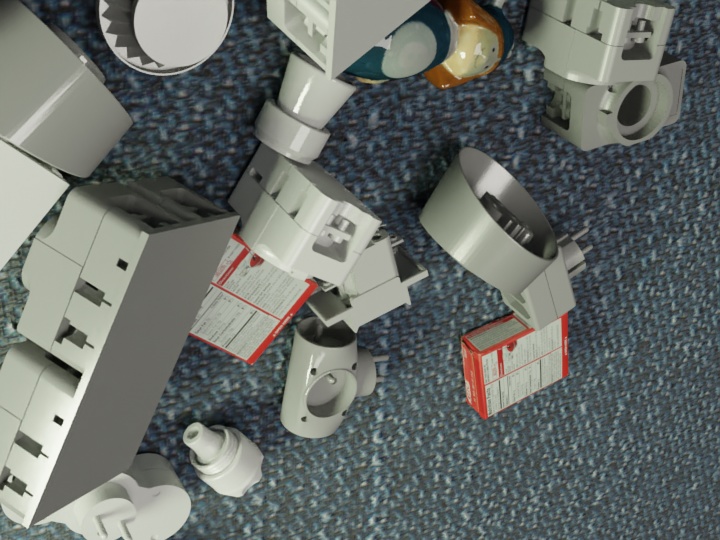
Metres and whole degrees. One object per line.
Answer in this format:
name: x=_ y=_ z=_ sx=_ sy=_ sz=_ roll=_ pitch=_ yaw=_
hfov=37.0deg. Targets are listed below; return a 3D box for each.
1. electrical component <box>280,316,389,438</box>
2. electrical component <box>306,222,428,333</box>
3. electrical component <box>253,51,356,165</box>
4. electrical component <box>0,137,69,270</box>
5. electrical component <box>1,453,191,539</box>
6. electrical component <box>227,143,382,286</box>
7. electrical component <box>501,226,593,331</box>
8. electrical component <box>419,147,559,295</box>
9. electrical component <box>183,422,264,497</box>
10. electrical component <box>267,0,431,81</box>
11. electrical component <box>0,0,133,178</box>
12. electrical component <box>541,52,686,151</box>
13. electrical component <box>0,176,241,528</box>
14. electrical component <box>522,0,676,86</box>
electrical component: x=-0.015 y=0.076 z=0.778 sx=0.079 sy=0.044 sz=0.077 roll=-5 pitch=121 yaw=-30
electrical component: x=0.000 y=0.000 z=0.742 sx=0.081 sy=0.042 sz=0.063 roll=-27 pitch=126 yaw=-16
electrical component: x=-0.034 y=-0.098 z=0.654 sx=0.045 sy=0.045 sz=0.055 roll=19 pitch=107 yaw=-39
electrical component: x=-0.239 y=-0.059 z=0.538 sx=0.089 sy=0.062 sz=0.150 roll=-50 pitch=132 yaw=3
electrical component: x=-0.171 y=0.154 z=0.709 sx=0.138 sy=0.073 sz=0.052 roll=24 pitch=104 yaw=-40
electrical component: x=-0.038 y=-0.033 z=0.664 sx=0.050 sy=0.089 sz=0.055 roll=22 pitch=105 yaw=-40
electrical component: x=0.147 y=-0.006 z=0.827 sx=0.077 sy=0.047 sz=0.065 roll=-33 pitch=131 yaw=-11
electrical component: x=0.091 y=-0.032 z=0.745 sx=0.099 sy=0.099 sz=0.064 roll=24 pitch=110 yaw=-40
electrical component: x=-0.100 y=0.130 z=0.760 sx=0.043 sy=0.043 sz=0.062 roll=-43 pitch=131 yaw=-2
electrical component: x=0.033 y=-0.202 z=0.575 sx=0.186 sy=0.060 sz=0.105 roll=-42 pitch=167 yaw=-17
electrical component: x=-0.166 y=-0.089 z=0.542 sx=0.064 sy=0.099 sz=0.099 roll=-46 pitch=132 yaw=-7
electrical component: x=0.184 y=-0.124 z=0.769 sx=0.089 sy=0.055 sz=0.050 roll=-19 pitch=127 yaw=-22
electrical component: x=-0.153 y=0.041 z=0.624 sx=0.186 sy=0.060 sz=0.105 roll=-64 pitch=166 yaw=16
electrical component: x=0.154 y=-0.157 z=0.706 sx=0.050 sy=0.089 sz=0.055 roll=-8 pitch=122 yaw=-29
